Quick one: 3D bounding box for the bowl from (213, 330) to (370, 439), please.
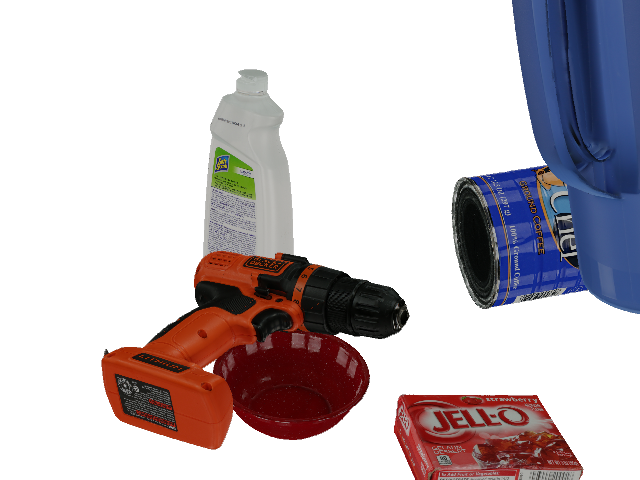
[{"bbox_3d":[-0.031,0.157,1.111,0.162,0.055,0.162,2,30,-1],"label":"bowl"}]

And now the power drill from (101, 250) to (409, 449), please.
[{"bbox_3d":[-0.051,0.073,0.778,0.185,0.057,0.187,8,30,31],"label":"power drill"}]

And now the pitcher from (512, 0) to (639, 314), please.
[{"bbox_3d":[0.178,-0.082,0.569,0.149,0.243,0.145,-8,22,7],"label":"pitcher"}]

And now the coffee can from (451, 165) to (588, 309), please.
[{"bbox_3d":[0.183,-0.009,0.821,0.140,0.103,0.103,-9,1,-8],"label":"coffee can"}]

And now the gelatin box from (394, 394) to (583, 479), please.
[{"bbox_3d":[0.093,0.118,0.607,0.089,0.030,0.073,3,24,-12],"label":"gelatin box"}]

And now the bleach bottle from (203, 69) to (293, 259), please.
[{"bbox_3d":[-0.068,-0.046,1.088,0.103,0.251,0.068,16,25,26],"label":"bleach bottle"}]
